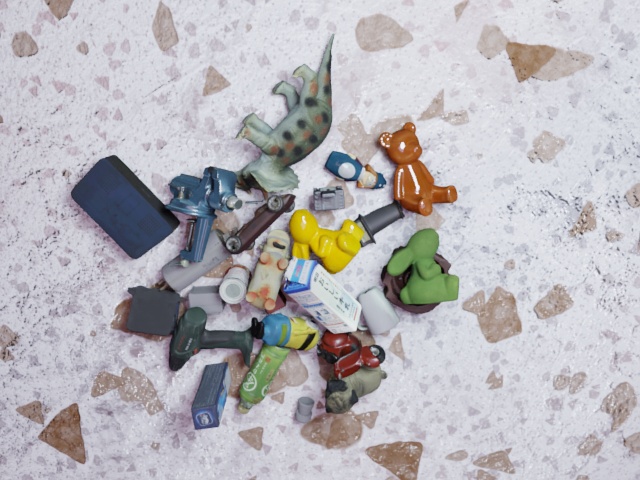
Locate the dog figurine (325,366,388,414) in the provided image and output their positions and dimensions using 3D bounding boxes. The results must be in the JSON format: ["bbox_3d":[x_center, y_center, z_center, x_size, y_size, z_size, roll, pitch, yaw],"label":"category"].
[{"bbox_3d":[0.094,0.366,1.335,0.172,0.191,0.121,-9,105,-1],"label":"dog figurine"}]

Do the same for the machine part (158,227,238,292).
[{"bbox_3d":[-0.294,0.049,1.299,0.243,0.079,0.079,-34,103,7],"label":"machine part"}]

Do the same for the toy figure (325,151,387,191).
[{"bbox_3d":[0.087,-0.157,1.266,0.154,0.058,0.064,24,142,-9],"label":"toy figure"}]

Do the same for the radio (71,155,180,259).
[{"bbox_3d":[-0.459,-0.074,1.267,0.131,0.073,0.229,-40,101,10],"label":"radio"}]

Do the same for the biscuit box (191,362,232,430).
[{"bbox_3d":[-0.265,0.378,1.322,0.063,0.203,0.059,-8,107,2],"label":"biscuit box"}]

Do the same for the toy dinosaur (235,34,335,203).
[{"bbox_3d":[-0.052,-0.252,1.211,0.405,0.131,0.192,-44,114,5],"label":"toy dinosaur"}]

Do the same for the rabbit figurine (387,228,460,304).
[{"bbox_3d":[0.236,0.059,1.255,0.159,0.121,0.170,-6,89,7],"label":"rabbit figurine"}]

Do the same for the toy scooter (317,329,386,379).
[{"bbox_3d":[0.056,0.279,1.306,0.135,0.184,0.075,-31,125,-37],"label":"toy scooter"}]

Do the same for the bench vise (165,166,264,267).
[{"bbox_3d":[-0.267,-0.049,1.219,0.224,0.129,0.240,16,96,24],"label":"bench vise"}]

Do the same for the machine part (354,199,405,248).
[{"bbox_3d":[0.140,-0.043,1.307,0.139,0.039,0.084,-33,95,9],"label":"machine part"}]

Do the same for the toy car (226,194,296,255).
[{"bbox_3d":[-0.137,-0.041,1.225,0.202,0.089,0.053,-44,77,16],"label":"toy car"}]

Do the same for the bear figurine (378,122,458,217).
[{"bbox_3d":[0.221,-0.166,1.234,0.120,0.132,0.195,-23,111,-26],"label":"bear figurine"}]

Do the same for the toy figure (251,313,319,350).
[{"bbox_3d":[-0.085,0.228,1.331,0.180,0.082,0.089,7,124,-32],"label":"toy figure"}]

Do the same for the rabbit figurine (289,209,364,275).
[{"bbox_3d":[-0.003,-0.004,1.268,0.173,0.122,0.162,34,128,-13],"label":"rabbit figurine"}]

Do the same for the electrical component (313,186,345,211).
[{"bbox_3d":[0.022,-0.095,1.247,0.075,0.119,0.047,-5,105,-2],"label":"electrical component"}]

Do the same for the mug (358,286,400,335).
[{"bbox_3d":[0.132,0.175,1.349,0.110,0.081,0.107,-23,95,28],"label":"mug"}]

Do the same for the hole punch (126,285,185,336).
[{"bbox_3d":[-0.409,0.179,1.337,0.142,0.092,0.115,9,75,-1],"label":"hole punch"}]

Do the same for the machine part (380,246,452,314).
[{"bbox_3d":[0.239,0.093,1.335,0.179,0.056,0.179,0,106,-1],"label":"machine part"}]

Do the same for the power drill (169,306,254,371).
[{"bbox_3d":[-0.270,0.263,1.346,0.207,0.086,0.231,13,130,-5],"label":"power drill"}]

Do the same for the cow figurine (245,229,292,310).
[{"bbox_3d":[-0.116,0.067,1.263,0.085,0.127,0.195,18,78,-7],"label":"cow figurine"}]
